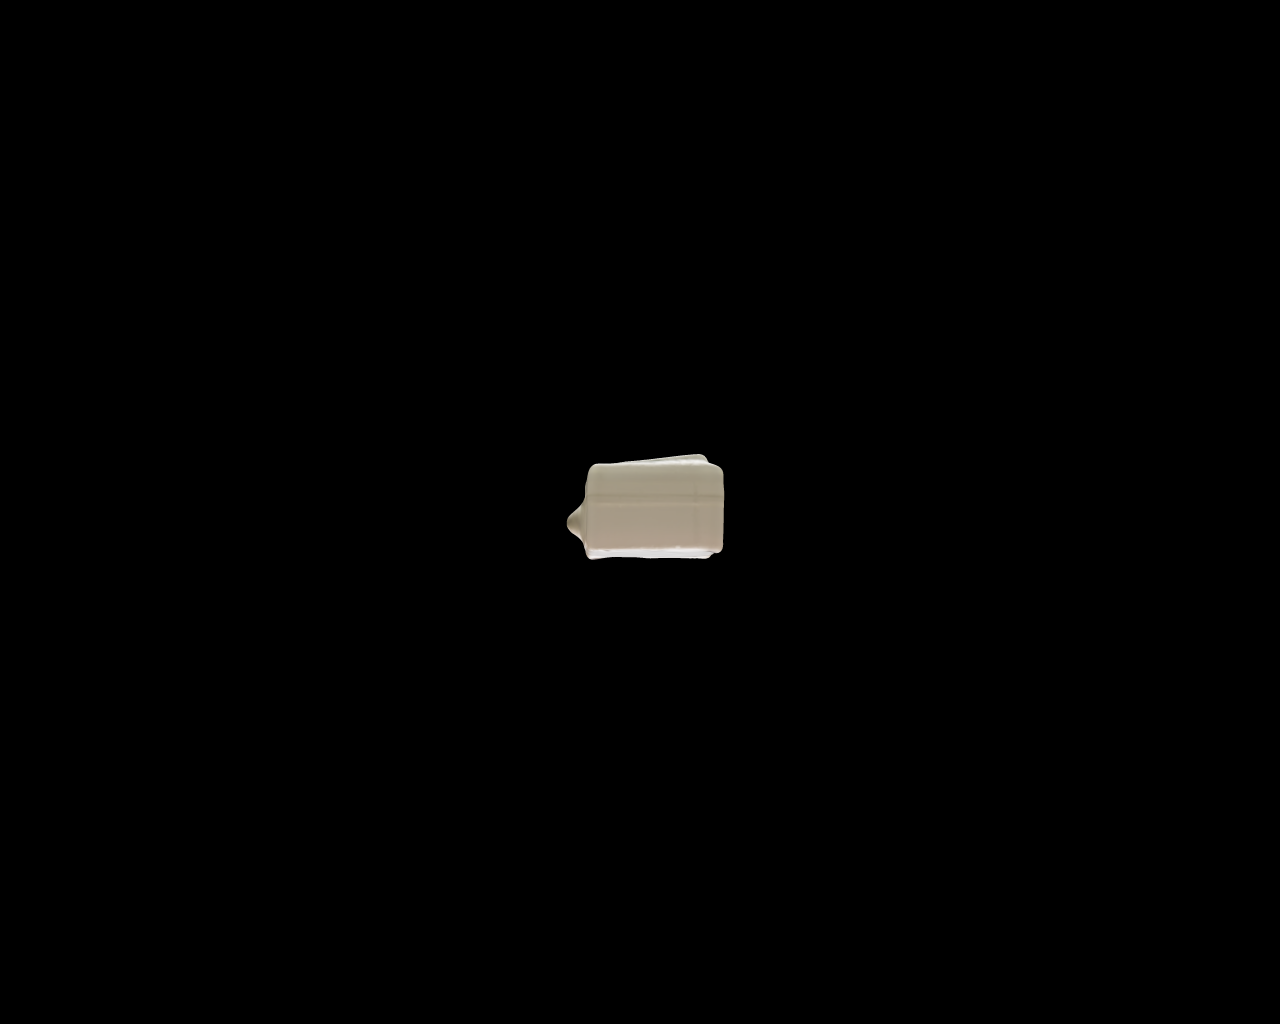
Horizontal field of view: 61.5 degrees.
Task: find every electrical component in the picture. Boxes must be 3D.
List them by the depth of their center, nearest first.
[{"bbox_3d":[0.001,-0.003,0.650,0.096,0.061,0.061,1,-7,-5],"label":"electrical component"}]
